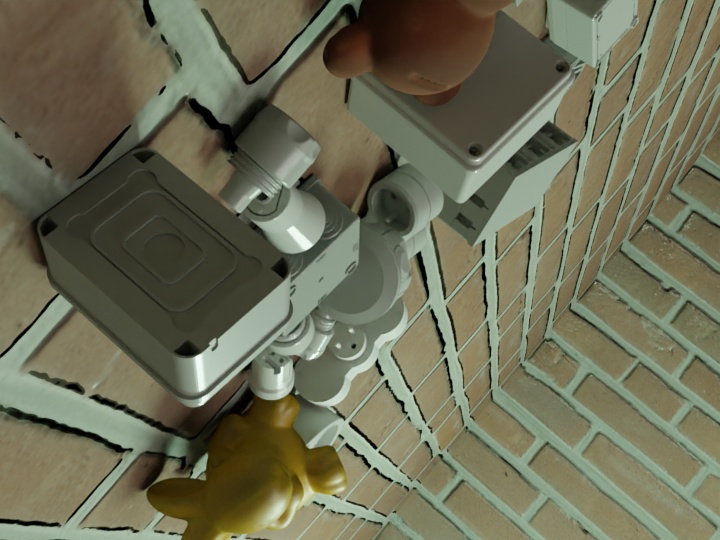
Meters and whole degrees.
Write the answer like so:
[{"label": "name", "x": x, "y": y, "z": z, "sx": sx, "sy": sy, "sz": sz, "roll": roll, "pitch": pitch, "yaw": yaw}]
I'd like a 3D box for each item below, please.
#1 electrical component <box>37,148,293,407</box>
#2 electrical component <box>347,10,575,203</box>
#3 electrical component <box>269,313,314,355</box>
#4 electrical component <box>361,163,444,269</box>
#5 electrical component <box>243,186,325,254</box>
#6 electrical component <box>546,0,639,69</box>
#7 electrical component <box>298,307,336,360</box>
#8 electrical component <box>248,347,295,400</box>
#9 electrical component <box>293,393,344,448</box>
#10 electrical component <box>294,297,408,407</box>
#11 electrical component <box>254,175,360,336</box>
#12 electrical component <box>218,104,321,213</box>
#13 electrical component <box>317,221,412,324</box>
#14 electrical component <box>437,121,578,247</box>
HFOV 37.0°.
[{"label": "electrical component", "x": -0.096, "y": 0.004, "z": 0.540, "sx": 0.078, "sy": 0.113, "sz": 0.057, "roll": -42, "pitch": 160, "yaw": -26}, {"label": "electrical component", "x": 0.065, "y": -0.120, "z": 0.712, "sx": 0.109, "sy": 0.109, "sz": 0.056, "roll": -44, "pitch": 167, "yaw": -22}, {"label": "electrical component", "x": -0.060, "y": 0.042, "z": 0.861, "sx": 0.043, "sy": 0.043, "sz": 0.062, "roll": -47, "pitch": 163, "yaw": -12}, {"label": "electrical component", "x": 0.036, "y": -0.037, "z": 0.928, "sx": 0.074, "sy": 0.052, "sz": 0.138, "roll": -37, "pitch": 160, "yaw": -40}, {"label": "electrical component", "x": -0.052, "y": -0.040, "z": 0.699, "sx": 0.044, "sy": 0.044, "sz": 0.065, "roll": -50, "pitch": 160, "yaw": -1}, {"label": "electrical component", "x": 0.197, "y": -0.232, "z": 0.920, "sx": 0.061, "sy": 0.061, "sz": 0.096, "roll": -48, "pitch": 157, "yaw": -8}, {"label": "electrical component", "x": -0.038, "y": 0.048, "z": 0.956, "sx": 0.061, "sy": 0.035, "sz": 0.035, "roll": -59, "pitch": 163, "yaw": 20}, {"label": "electrical component", "x": -0.076, "y": 0.083, "z": 0.925, "sx": 0.040, "sy": 0.040, "sz": 0.046, "roll": -41, "pitch": 156, "yaw": -31}, {"label": "electrical component", "x": -0.075, "y": 0.173, "z": 1.094, "sx": 0.108, "sy": 0.060, "sz": 0.108, "roll": -45, "pitch": 164, "yaw": -17}, {"label": "electrical component", "x": -0.011, "y": 0.071, "z": 1.049, "sx": 0.138, "sy": 0.052, "sz": 0.073, "roll": -48, "pitch": 164, "yaw": -5}, {"label": "electrical component", "x": -0.044, "y": -0.007, "z": 0.779, "sx": 0.100, "sy": 0.048, "sz": 0.099, "roll": -45, "pitch": 164, "yaw": -18}, {"label": "electrical component", "x": -0.057, "y": -0.062, "z": 0.628, "sx": 0.062, "sy": 0.043, "sz": 0.043, "roll": -49, "pitch": 165, "yaw": 1}, {"label": "electrical component", "x": 0.000, "y": 0.000, "z": 0.866, "sx": 0.080, "sy": 0.080, "sz": 0.051, "roll": -57, "pitch": 169, "yaw": 23}, {"label": "electrical component", "x": 0.142, "y": -0.096, "z": 1.072, "sx": 0.150, "sy": 0.062, "sz": 0.089, "roll": -30, "pitch": 155, "yaw": -51}]
